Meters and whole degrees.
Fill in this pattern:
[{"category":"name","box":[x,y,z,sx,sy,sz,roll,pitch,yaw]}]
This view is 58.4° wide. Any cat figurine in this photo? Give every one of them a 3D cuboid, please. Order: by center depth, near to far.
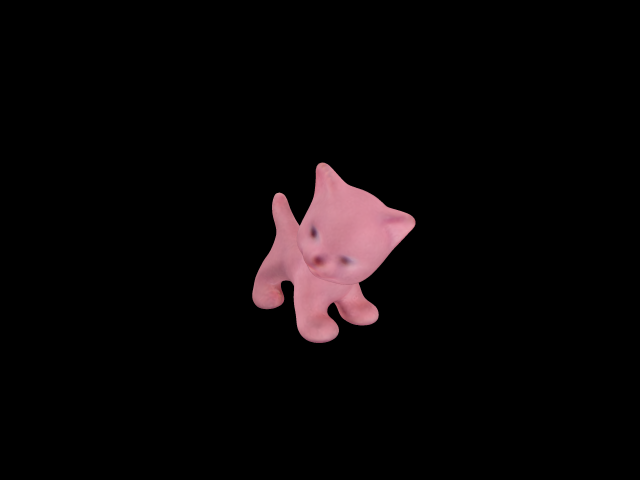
[{"category":"cat figurine","box":[0.004,0.001,0.400,0.067,0.118,0.127,-13,22,-35]}]
